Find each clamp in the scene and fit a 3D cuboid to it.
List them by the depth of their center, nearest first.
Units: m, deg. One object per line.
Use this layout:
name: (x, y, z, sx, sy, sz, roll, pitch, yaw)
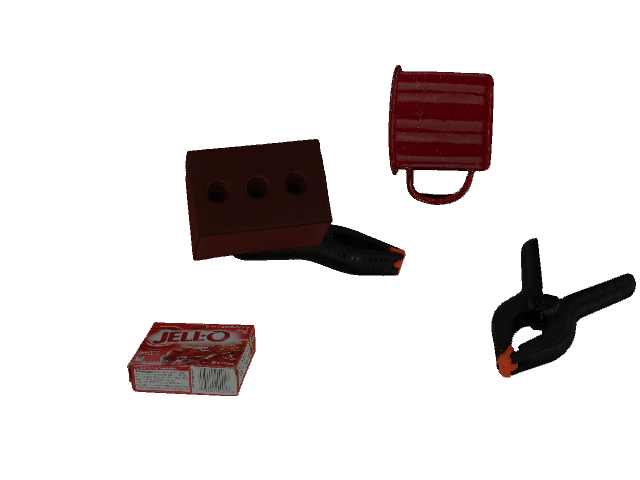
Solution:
clamp: (0.213, 0.062, 1.045, 0.171, 0.039, 0.120, -36, 44, -29)
clamp: (-0.008, 0.005, 1.174, 0.210, 0.036, 0.164, 16, 19, -6)

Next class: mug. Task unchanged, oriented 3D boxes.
mug: (0.102, -0.088, 0.894, 0.081, 0.117, 0.093, 3, -7, 10)

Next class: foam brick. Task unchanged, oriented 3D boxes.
foam brick: (-0.038, -0.023, 0.618, 0.078, 0.053, 0.051, -7, -15, -9)

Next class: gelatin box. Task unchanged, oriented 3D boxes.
gelatin box: (-0.103, 0.094, 0.866, 0.089, 0.030, 0.073, 2, 22, 8)
